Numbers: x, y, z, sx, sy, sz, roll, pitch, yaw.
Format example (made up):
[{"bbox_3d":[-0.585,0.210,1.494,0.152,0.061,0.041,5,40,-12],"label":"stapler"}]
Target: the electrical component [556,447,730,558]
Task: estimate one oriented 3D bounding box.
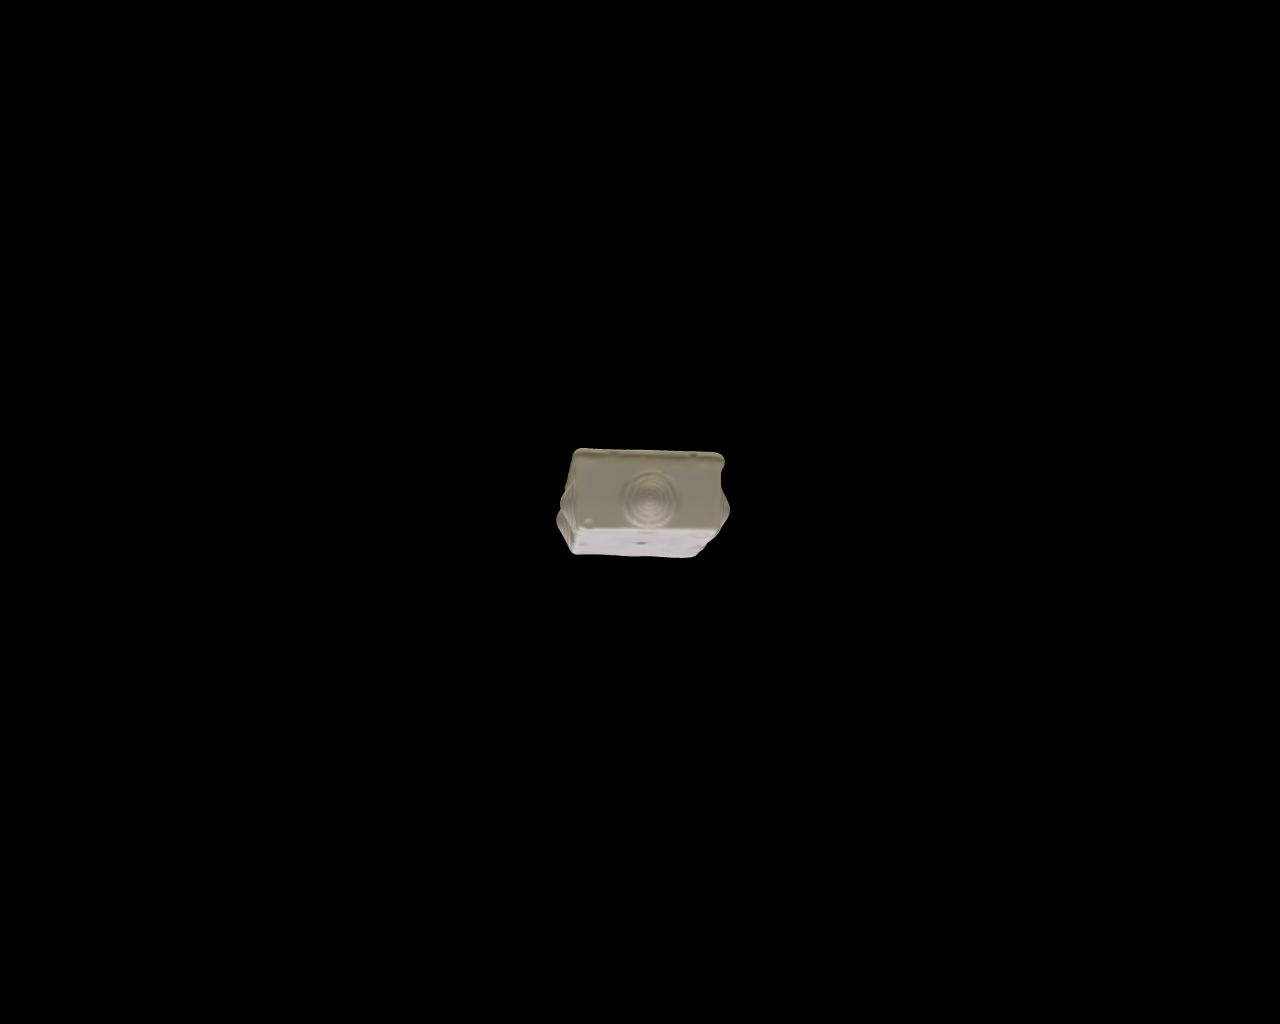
[{"bbox_3d":[0.001,-0.003,0.650,0.100,0.048,0.099,2,-13,-7],"label":"electrical component"}]
